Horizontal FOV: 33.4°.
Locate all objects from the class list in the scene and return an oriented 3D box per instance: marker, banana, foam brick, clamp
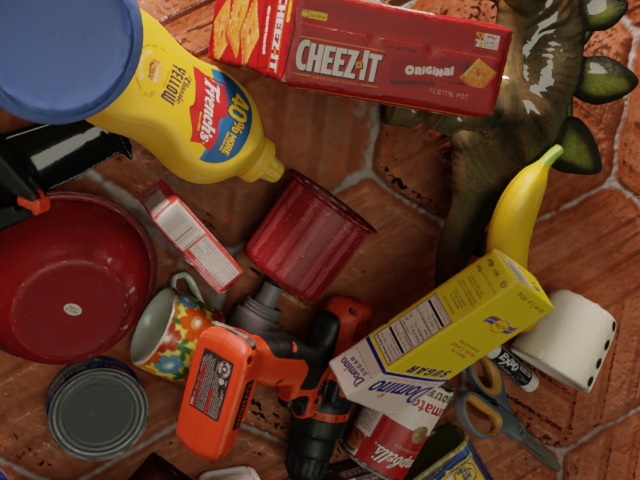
[{"bbox_3d":[0.176,0.114,1.029,0.020,0.020,0.121,-50,130,0],"label":"marker"},{"bbox_3d":[0.177,0.012,0.944,0.069,0.037,0.198,-12,128,-19],"label":"banana"},{"bbox_3d":[-0.139,0.235,0.939,0.051,0.078,0.053,-48,114,0],"label":"foam brick"},{"bbox_3d":[-0.289,-0.057,0.805,0.171,0.039,0.120,5,107,1],"label":"clamp"}]

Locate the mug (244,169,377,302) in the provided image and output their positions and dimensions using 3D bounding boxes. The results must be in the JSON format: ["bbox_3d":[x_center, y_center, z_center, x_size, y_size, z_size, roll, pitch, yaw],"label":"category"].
[{"bbox_3d":[-0.006,0.001,0.922,0.081,0.093,0.117,-54,151,7],"label":"mug"}]

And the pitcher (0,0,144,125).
[{"bbox_3d":[-0.200,-0.163,0.716,0.145,0.243,0.149,-40,119,-9],"label":"pitcher"}]

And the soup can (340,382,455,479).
[{"bbox_3d":[0.073,0.166,0.999,0.068,0.069,0.102,29,93,-24],"label":"soup can"}]

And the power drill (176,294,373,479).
[{"bbox_3d":[-0.037,0.138,0.919,0.187,0.057,0.184,1,106,-53],"label":"power drill"}]

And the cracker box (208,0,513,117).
[{"bbox_3d":[0.019,-0.147,0.812,0.164,0.214,0.072,5,102,-21],"label":"cracker box"}]

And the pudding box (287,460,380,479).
[{"bbox_3d":[0.005,0.266,1.019,0.113,0.039,0.090,-12,110,-15],"label":"pudding box"}]

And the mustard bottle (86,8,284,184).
[{"bbox_3d":[-0.104,-0.100,0.857,0.191,0.058,0.096,33,59,-32],"label":"mustard bottle"}]

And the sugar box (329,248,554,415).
[{"bbox_3d":[0.104,0.082,0.908,0.176,0.048,0.093,-39,146,15],"label":"sugar box"}]

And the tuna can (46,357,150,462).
[{"bbox_3d":[-0.192,0.145,0.919,0.086,0.034,0.086,-5,107,-18],"label":"tuna can"}]

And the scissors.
[{"bbox_3d":[0.190,0.169,1.060,0.201,0.016,0.096,26,58,-47],"label":"scissors"}]

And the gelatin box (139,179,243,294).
[{"bbox_3d":[-0.108,-0.003,0.886,0.030,0.073,0.089,-41,115,-3],"label":"gelatin box"}]

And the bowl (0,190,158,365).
[{"bbox_3d":[-0.205,0.044,0.857,0.162,0.055,0.162,-10,121,-17],"label":"bowl"}]

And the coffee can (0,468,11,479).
[{"bbox_3d":[-0.292,0.248,0.855,0.102,0.140,0.103,-5,107,-18],"label":"coffee can"}]

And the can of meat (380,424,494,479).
[{"bbox_3d":[0.117,0.242,1.042,0.102,0.057,0.084,-35,111,-8],"label":"can of meat"}]
